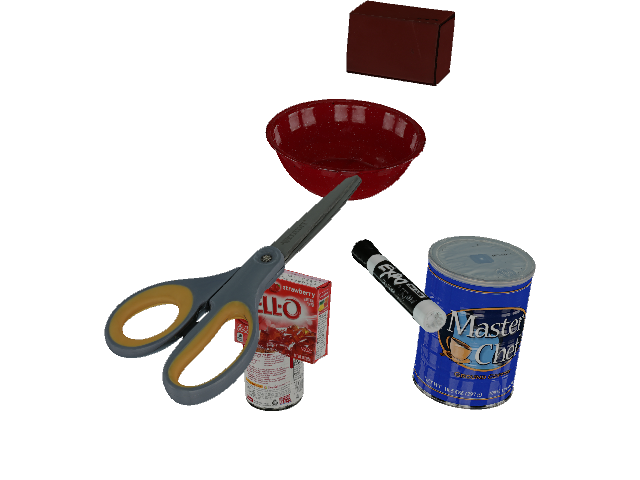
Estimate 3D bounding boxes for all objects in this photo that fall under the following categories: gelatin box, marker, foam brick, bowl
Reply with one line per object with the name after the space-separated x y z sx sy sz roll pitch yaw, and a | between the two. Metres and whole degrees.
-0.036 0.065 0.971 0.089 0.073 0.030 13 20 27 | gelatin box
0.054 0.030 0.778 0.020 0.020 0.121 0 24 -26 | marker
0.065 -0.162 0.873 0.078 0.051 0.053 12 26 17 | foam brick
0.024 -0.086 1.087 0.162 0.055 0.162 2 32 -2 | bowl

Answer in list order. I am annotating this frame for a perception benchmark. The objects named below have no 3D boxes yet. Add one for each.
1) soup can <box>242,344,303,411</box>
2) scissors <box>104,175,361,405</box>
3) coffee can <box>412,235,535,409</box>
-0.053 0.132 1.201 0.068 0.102 0.068 -1 24 0 | soup can
-0.052 0.016 0.625 0.096 0.016 0.201 10 43 18 | scissors
0.149 0.079 1.050 0.103 0.140 0.103 4 24 -2 | coffee can
